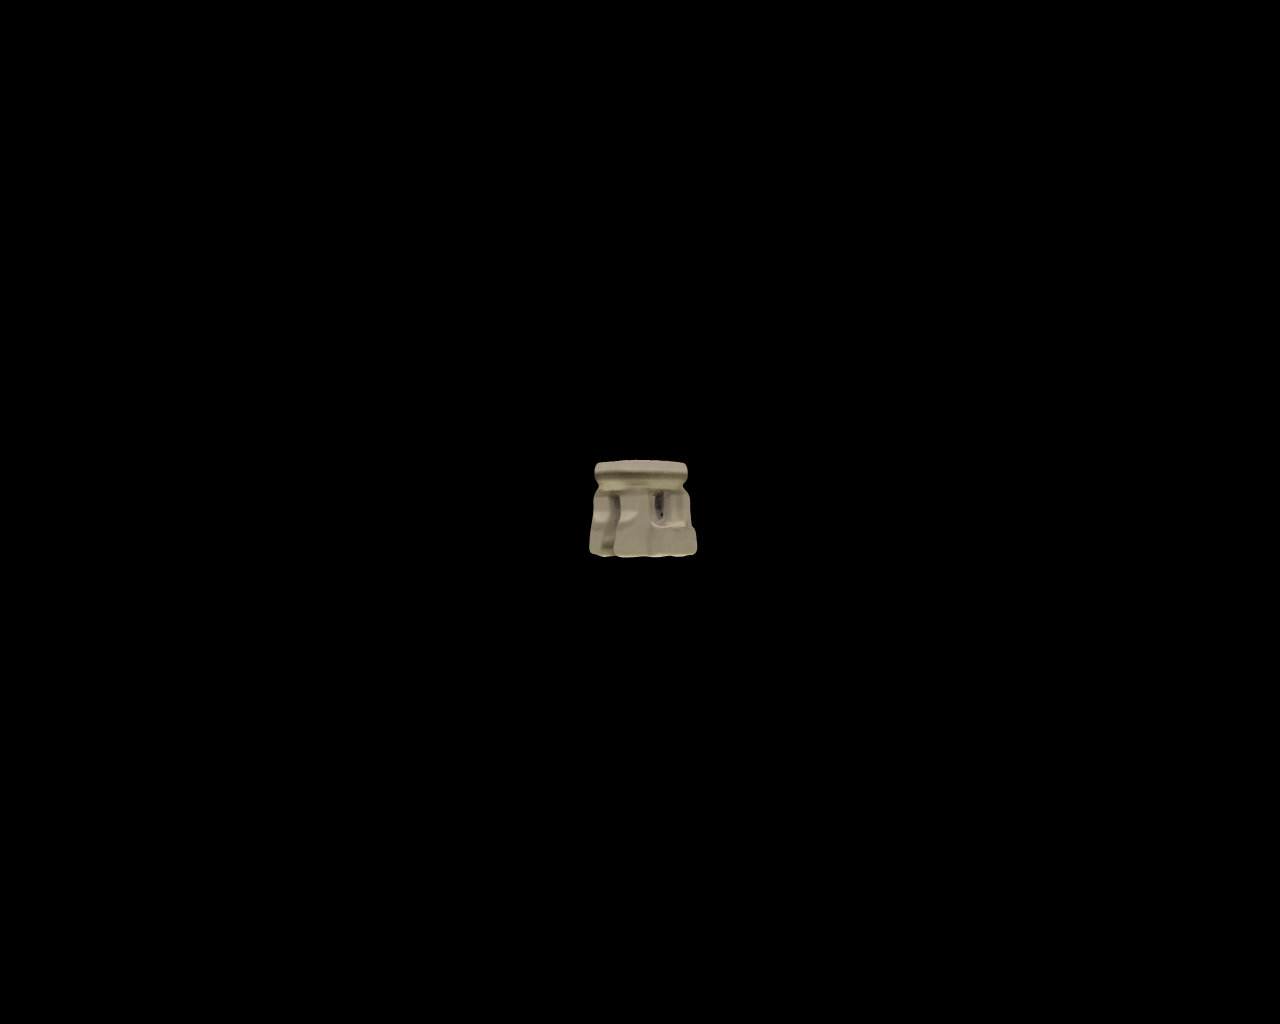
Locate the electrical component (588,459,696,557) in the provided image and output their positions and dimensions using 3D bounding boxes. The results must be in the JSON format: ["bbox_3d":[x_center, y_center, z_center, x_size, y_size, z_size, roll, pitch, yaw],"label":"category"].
[{"bbox_3d":[0.001,-0.003,0.650,0.058,0.057,0.078,0,0,-39],"label":"electrical component"}]
